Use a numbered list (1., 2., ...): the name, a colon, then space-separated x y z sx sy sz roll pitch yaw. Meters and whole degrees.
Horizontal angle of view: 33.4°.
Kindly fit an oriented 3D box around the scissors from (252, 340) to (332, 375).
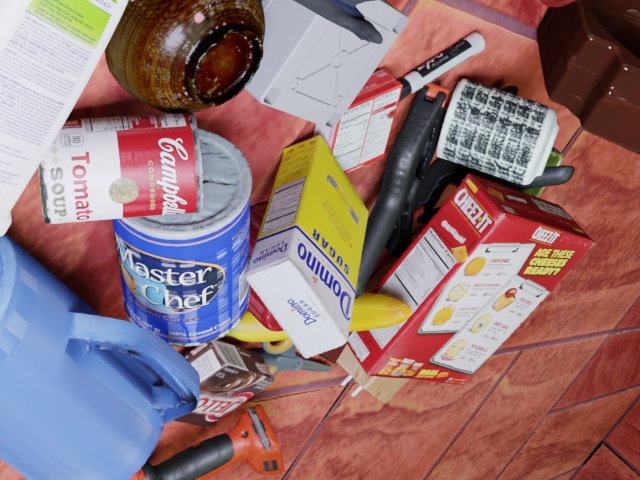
1. scissors: -0.024 0.120 1.173 0.201 0.016 0.096 -2 129 -54

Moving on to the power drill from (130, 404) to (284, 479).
1. power drill: -0.131 0.248 1.106 0.187 0.057 0.184 -23 155 -12

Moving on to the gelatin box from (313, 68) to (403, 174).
1. gelatin box: 0.029 -0.101 0.936 0.073 0.030 0.089 -26 146 -32

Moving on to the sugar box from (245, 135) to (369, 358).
1. sugar box: -0.005 0.001 0.861 0.048 0.176 0.093 -22 121 21

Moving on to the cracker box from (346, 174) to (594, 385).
1. cracker box: 0.144 0.046 1.064 0.163 0.072 0.214 13 123 -45

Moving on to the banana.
1. banana: -0.004 0.078 1.028 0.069 0.198 0.037 -54 132 -70

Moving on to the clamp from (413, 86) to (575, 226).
1. clamp: 0.164 -0.078 1.103 0.172 0.120 0.039 -27 153 17

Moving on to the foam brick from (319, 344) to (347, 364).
1. foam brick: 0.007 0.079 1.102 0.078 0.053 0.051 -60 153 -7

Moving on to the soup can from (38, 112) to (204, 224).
1. soup can: -0.131 -0.047 0.699 0.102 0.068 0.068 -5 139 -13

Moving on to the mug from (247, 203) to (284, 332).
1. mug: -0.040 0.033 0.961 0.093 0.082 0.117 -39 152 -14

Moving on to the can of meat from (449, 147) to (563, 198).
1. can of meat: 0.199 -0.078 1.146 0.057 0.084 0.102 -6 132 -51

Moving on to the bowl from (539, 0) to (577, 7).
1. bowl: 0.225 -0.288 0.932 0.162 0.055 0.162 -34 150 -23

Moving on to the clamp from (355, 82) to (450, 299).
1. clamp: 0.081 -0.052 1.035 0.210 0.036 0.164 -71 166 14

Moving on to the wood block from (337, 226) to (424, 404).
1. wood block: 0.106 0.077 1.216 0.206 0.091 0.090 -46 153 -1

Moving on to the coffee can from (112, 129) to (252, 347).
1. coffee can: -0.103 0.000 0.804 0.102 0.103 0.140 -32 150 -26

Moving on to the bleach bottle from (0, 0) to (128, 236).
1. bleach bottle: -0.158 -0.123 0.608 0.251 0.068 0.102 -53 154 8

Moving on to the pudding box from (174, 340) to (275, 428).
1. pudding box: -0.107 0.141 1.039 0.090 0.039 0.113 -37 153 10

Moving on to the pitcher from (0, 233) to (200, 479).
1. pitcher: -0.199 0.084 0.748 0.149 0.145 0.242 -45 150 -12

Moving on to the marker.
1. marker: 0.103 -0.156 0.977 0.121 0.020 0.020 -34 150 -23
